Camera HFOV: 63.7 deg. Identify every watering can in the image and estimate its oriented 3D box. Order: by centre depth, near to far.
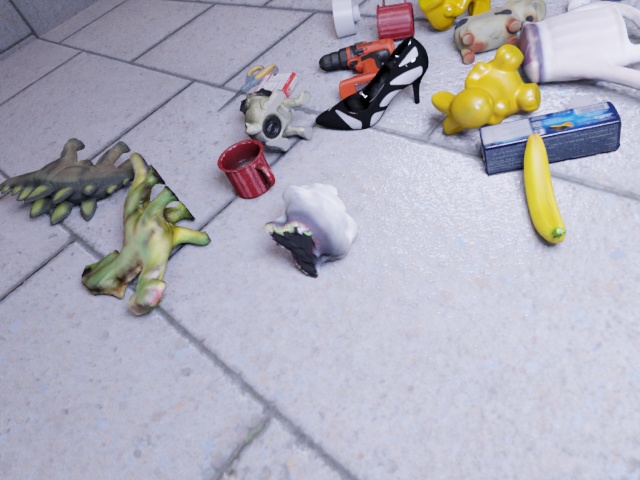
[{"bbox_3d":[0.469,-0.323,0.898,0.224,0.102,0.356,-7,45,19],"label":"watering can"}]

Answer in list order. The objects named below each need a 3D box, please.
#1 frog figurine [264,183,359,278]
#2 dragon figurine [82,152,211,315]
[{"bbox_3d":[0.003,-0.042,0.828,0.138,0.120,0.163,31,51,6],"label":"frog figurine"},{"bbox_3d":[-0.357,-0.008,0.964,0.244,0.120,0.416,-43,46,-8],"label":"dragon figurine"}]
